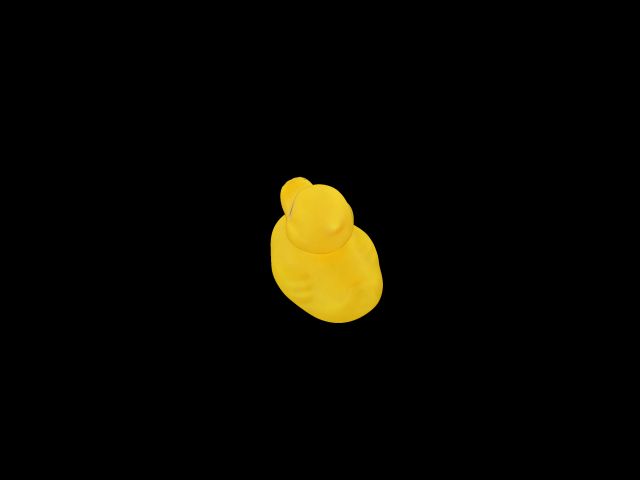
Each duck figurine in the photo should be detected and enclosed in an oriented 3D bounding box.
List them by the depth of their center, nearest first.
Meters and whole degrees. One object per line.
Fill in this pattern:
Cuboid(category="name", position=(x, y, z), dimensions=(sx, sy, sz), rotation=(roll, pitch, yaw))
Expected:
Cuboid(category="duck figurine", position=(0.004, 0.001, 0.400), dimensions=(0.077, 0.086, 0.104), rotation=(-28, 62, -16))
